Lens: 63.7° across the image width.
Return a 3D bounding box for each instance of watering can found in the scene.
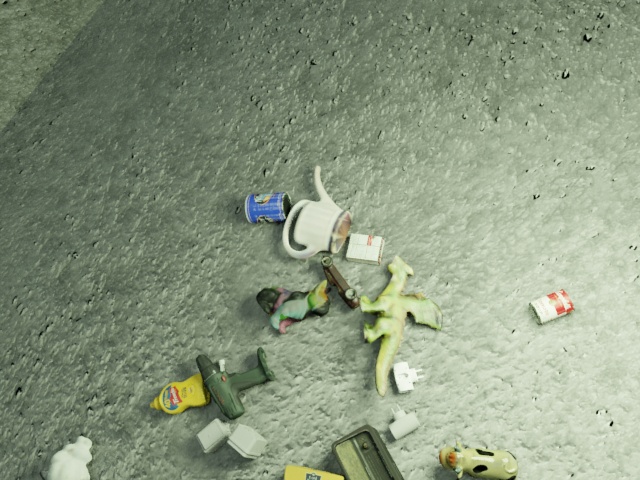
[{"bbox_3d":[0.005,-0.088,1.745,0.225,0.102,0.352,16,72,21],"label":"watering can"}]

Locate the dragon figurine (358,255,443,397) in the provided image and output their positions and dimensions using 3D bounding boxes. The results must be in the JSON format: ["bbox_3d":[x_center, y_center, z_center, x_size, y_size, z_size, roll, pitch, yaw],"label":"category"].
[{"bbox_3d":[0.245,0.239,1.527,0.243,0.120,0.419,-11,61,2],"label":"dragon figurine"}]

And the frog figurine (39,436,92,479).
[{"bbox_3d":[-0.763,0.701,1.592,0.137,0.122,0.161,44,72,-6],"label":"frog figurine"}]
